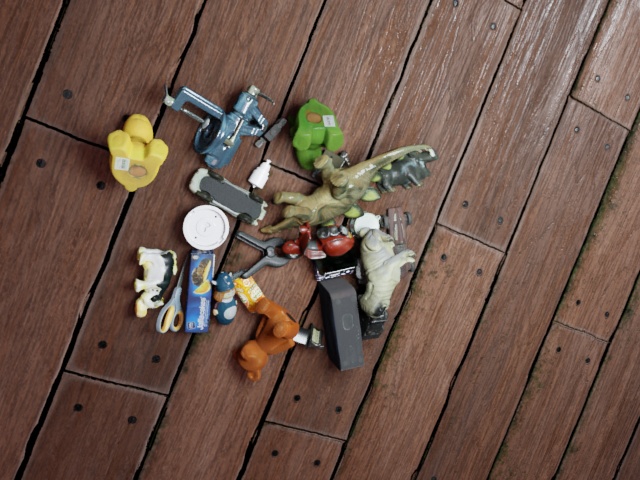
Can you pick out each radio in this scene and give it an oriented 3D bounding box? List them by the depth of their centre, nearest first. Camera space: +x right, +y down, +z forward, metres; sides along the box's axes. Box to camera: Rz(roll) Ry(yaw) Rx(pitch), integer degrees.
[{"bbox_3d":[0.057,0.223,1.426,0.073,0.131,0.229,-12,102,-14],"label":"radio"}]

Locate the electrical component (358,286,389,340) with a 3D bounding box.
[{"bbox_3d":[0.130,0.201,1.446,0.058,0.115,0.134,-2,143,-16],"label":"electrical component"}]

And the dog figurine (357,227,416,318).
[{"bbox_3d":[0.131,0.081,1.363,0.172,0.121,0.190,35,83,25],"label":"dog figurine"}]

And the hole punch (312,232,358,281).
[{"bbox_3d":[0.032,0.044,1.422,0.142,0.092,0.116,-13,71,-6],"label":"hole punch"}]

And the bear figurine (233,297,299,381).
[{"bbox_3d":[-0.150,0.253,1.348,0.196,0.120,0.131,-42,151,5],"label":"bear figurine"}]

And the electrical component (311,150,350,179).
[{"bbox_3d":[0.033,-0.191,1.403,0.078,0.045,0.102,26,87,8],"label":"electrical component"}]

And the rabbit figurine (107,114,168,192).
[{"bbox_3d":[-0.407,-0.202,1.210,0.122,0.173,0.162,-1,144,-17],"label":"rabbit figurine"}]

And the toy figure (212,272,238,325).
[{"bbox_3d":[-0.234,0.144,1.331,0.058,0.064,0.154,18,130,11],"label":"toy figure"}]

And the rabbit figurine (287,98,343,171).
[{"bbox_3d":[-0.032,-0.251,1.326,0.121,0.170,0.159,-10,60,-18],"label":"rabbit figurine"}]

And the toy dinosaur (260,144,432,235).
[{"bbox_3d":[0.053,-0.126,1.332,0.471,0.105,0.198,-30,150,16],"label":"toy dinosaur"}]

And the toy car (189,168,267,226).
[{"bbox_3d":[-0.224,-0.105,1.326,0.201,0.056,0.073,29,83,-21],"label":"toy car"}]

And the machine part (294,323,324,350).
[{"bbox_3d":[-0.055,0.247,1.431,0.139,0.084,0.039,18,125,-11],"label":"machine part"}]

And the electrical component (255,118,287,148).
[{"bbox_3d":[-0.122,-0.264,1.328,0.094,0.063,0.021,-45,109,-5],"label":"electrical component"}]

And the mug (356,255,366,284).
[{"bbox_3d":[0.135,0.065,1.453,0.109,0.081,0.107,3,85,-40],"label":"mug"}]

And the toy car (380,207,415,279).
[{"bbox_3d":[0.217,0.011,1.489,0.089,0.053,0.202,-6,102,-14],"label":"toy car"}]

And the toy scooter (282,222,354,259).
[{"bbox_3d":[-0.003,-0.004,1.321,0.184,0.135,0.075,-9,63,-7],"label":"toy scooter"}]

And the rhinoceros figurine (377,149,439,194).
[{"bbox_3d":[0.233,-0.191,1.456,0.190,0.073,0.112,-21,93,-12],"label":"rhinoceros figurine"}]

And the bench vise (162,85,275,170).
[{"bbox_3d":[-0.244,-0.287,1.245,0.240,0.129,0.223,26,110,-38],"label":"bench vise"}]

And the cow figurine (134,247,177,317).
[{"bbox_3d":[-0.399,0.104,1.297,0.098,0.068,0.167,4,98,-24],"label":"cow figurine"}]

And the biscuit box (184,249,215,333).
[{"bbox_3d":[-0.300,0.126,1.332,0.059,0.063,0.202,4,97,-16],"label":"biscuit box"}]
